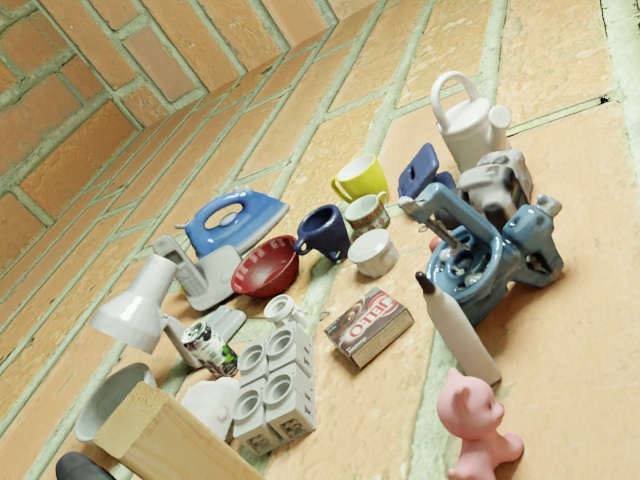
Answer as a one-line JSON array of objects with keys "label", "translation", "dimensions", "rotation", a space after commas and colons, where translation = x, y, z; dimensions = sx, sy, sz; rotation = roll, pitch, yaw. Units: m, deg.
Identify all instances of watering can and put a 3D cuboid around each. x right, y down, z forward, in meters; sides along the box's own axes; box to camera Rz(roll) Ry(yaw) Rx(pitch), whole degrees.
[{"label": "watering can", "translation": [0.262, -0.205, 0.995], "dimensions": [0.172, 0.194, 0.101], "rotation": [-4, 42, 46]}]

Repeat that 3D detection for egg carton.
[{"label": "egg carton", "translation": [-0.174, 0.282, 0.877], "dimensions": [0.107, 0.069, 0.150], "rotation": [-17, 33, 33]}]

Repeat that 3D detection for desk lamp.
[{"label": "desk lamp", "translation": [-0.282, 0.143, 1.060], "dimensions": [0.117, 0.214, 0.203], "rotation": [6, 49, 52]}]

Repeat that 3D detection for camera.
[{"label": "camera", "translation": [0.251, -0.074, 0.906], "dimensions": [0.136, 0.101, 0.143], "rotation": [-12, 36, 38]}]

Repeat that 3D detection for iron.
[{"label": "iron", "translation": [-0.210, -0.052, 1.358], "dimensions": [0.258, 0.142, 0.118], "rotation": [-38, 28, -3]}]

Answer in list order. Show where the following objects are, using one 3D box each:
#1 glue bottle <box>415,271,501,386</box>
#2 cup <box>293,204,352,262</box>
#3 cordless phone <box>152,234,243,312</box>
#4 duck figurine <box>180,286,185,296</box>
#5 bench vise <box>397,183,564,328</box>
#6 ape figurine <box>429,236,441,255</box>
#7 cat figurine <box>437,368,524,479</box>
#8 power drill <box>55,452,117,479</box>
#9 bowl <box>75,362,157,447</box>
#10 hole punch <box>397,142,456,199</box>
[{"label": "glue bottle", "translation": [0.154, 0.097, 0.673], "dimensions": [0.037, 0.173, 0.078], "rotation": [-33, 28, 8]}, {"label": "cup", "translation": [0.010, 0.004, 1.069], "dimensions": [0.118, 0.095, 0.091], "rotation": [-49, 30, -22]}, {"label": "cordless phone", "translation": [-0.250, 0.048, 1.202], "dimensions": [0.147, 0.185, 0.094], "rotation": [-32, 28, 8]}, {"label": "duck figurine", "translation": [-0.306, 0.080, 1.326], "dimensions": [0.077, 0.086, 0.104], "rotation": [-41, 28, -8]}, {"label": "bench vise", "translation": [0.198, -0.008, 0.735], "dimensions": [0.207, 0.220, 0.121], "rotation": [-44, 28, -14]}, {"label": "ape figurine", "translation": [0.189, 0.028, 0.828], "dimensions": [0.078, 0.092, 0.076], "rotation": [-42, 28, -11]}, {"label": "cat figurine", "translation": [0.152, 0.197, 0.581], "dimensions": [0.067, 0.118, 0.128], "rotation": [-14, 35, 37]}, {"label": "power drill", "translation": [-0.204, 0.349, 0.655], "dimensions": [0.076, 0.209, 0.228], "rotation": [-48, 30, -21]}, {"label": "bowl", "translation": [-0.353, 0.309, 1.035], "dimensions": [0.167, 0.075, 0.167], "rotation": [-28, 29, 17]}, {"label": "hole punch", "translation": [0.185, -0.110, 1.049], "dimensions": [0.101, 0.091, 0.108], "rotation": [-28, 29, 16]}]
